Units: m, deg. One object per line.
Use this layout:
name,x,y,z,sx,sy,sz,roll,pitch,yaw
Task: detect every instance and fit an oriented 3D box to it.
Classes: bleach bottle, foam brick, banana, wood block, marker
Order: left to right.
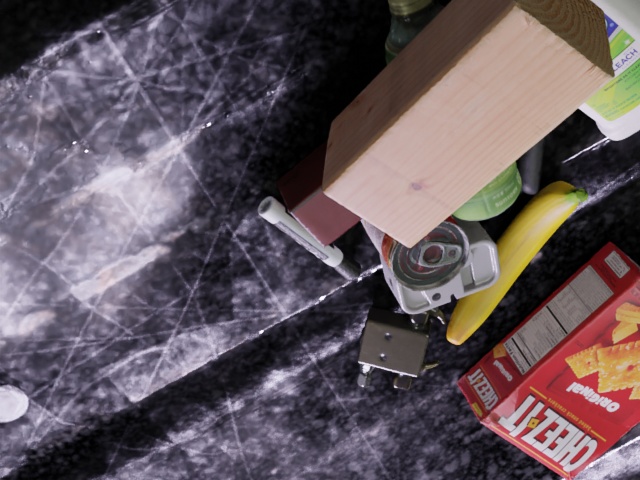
marker,-0.006,0.001,0.934,0.020,0.020,0.121,-44,124,12
foam brick,0.012,-0.044,0.891,0.078,0.053,0.051,-38,125,9
wood block,0.100,-0.099,0.768,0.090,0.090,0.206,32,130,-20
banana,0.177,0.012,0.977,0.037,0.069,0.198,37,119,6
bleach bottle,0.172,-0.172,0.806,0.250,0.068,0.103,26,134,-28

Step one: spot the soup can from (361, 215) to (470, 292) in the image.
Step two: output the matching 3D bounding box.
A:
soup can,0.076,-0.012,0.901,0.068,0.102,0.068,-9,124,-13

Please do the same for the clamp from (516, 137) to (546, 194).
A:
clamp,0.201,-0.130,0.908,0.120,0.039,0.171,-33,127,-9

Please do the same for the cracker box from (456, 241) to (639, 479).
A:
cracker box,0.273,0.129,1.078,0.164,0.072,0.214,36,106,-32
